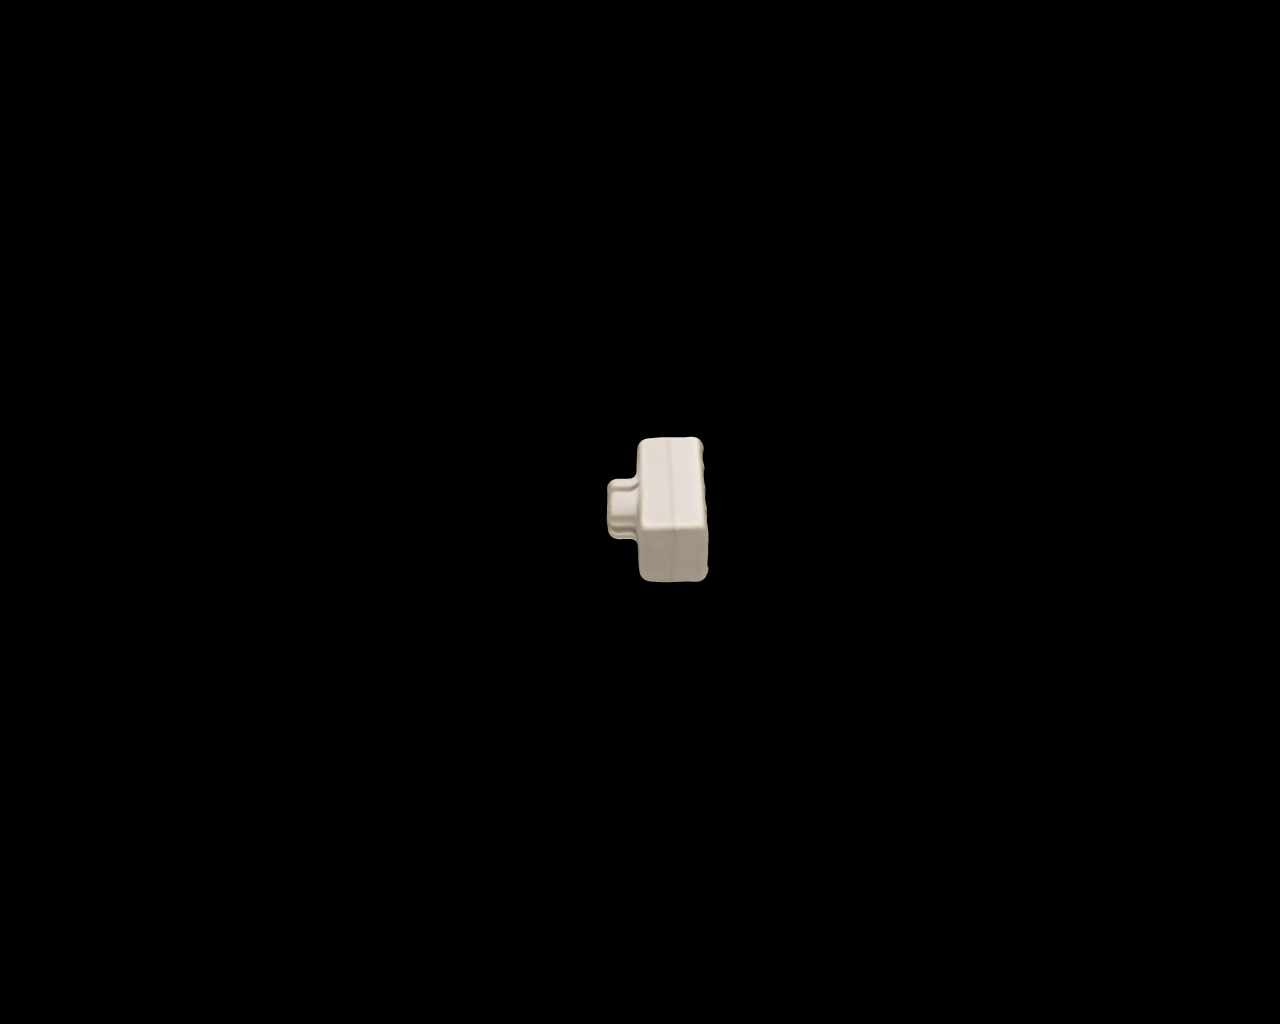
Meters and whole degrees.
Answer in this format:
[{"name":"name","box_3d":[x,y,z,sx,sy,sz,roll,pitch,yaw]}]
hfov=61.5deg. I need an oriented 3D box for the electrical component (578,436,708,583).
[{"name":"electrical component","box_3d":[0.001,-0.003,0.650,0.076,0.047,0.083,0,44,0]}]
